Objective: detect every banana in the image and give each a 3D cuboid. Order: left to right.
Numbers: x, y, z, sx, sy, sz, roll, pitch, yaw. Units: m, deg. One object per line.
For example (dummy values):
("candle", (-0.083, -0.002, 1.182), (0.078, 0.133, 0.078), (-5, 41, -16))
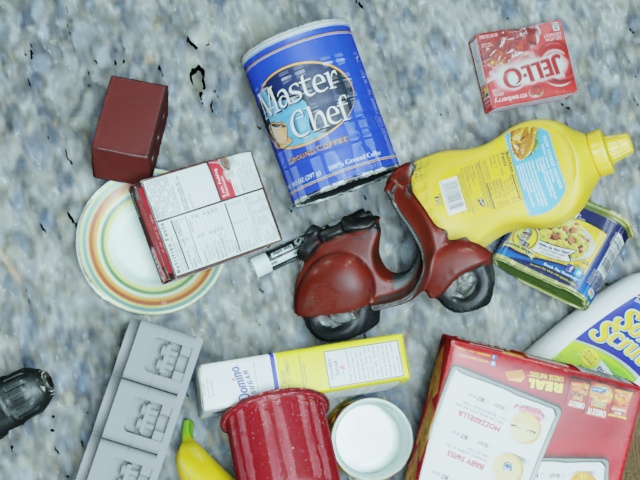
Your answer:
("banana", (-0.050, 0.223, 0.899), (0.198, 0.037, 0.069), (33, 50, 8))

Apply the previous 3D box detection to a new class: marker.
("marker", (-0.006, 0.001, 0.972), (0.121, 0.020, 0.020), (-25, 88, -11))

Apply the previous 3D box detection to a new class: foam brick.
("foam brick", (-0.165, -0.095, 0.929), (0.051, 0.053, 0.078), (11, 65, -4))

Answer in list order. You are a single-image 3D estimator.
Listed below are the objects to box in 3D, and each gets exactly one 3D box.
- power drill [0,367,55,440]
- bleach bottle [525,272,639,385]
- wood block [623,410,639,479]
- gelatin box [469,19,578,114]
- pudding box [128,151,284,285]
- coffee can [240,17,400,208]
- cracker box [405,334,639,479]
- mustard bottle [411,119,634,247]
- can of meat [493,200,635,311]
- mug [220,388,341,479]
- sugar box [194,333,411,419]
("power drill", (-0.268, 0.215, 0.870), (0.184, 0.057, 0.187), (-27, 87, 9))
("bleach bottle", (0.282, 0.079, 0.988), (0.250, 0.068, 0.102), (-41, 89, -13))
("wood block", (0.382, 0.178, 0.977), (0.206, 0.091, 0.090), (-12, 86, -10))
("gelatin box", (0.194, -0.165, 1.015), (0.089, 0.030, 0.073), (-11, 86, -10))
("pudding box", (-0.098, -0.021, 0.923), (0.113, 0.039, 0.090), (-19, 91, -28))
("coffee can", (0.001, -0.111, 0.942), (0.102, 0.103, 0.140), (-19, 87, -11))
("cracker box", (0.158, 0.201, 0.891), (0.164, 0.072, 0.214), (14, 91, 0))
("mustard bottle", (0.181, -0.054, 0.943), (0.192, 0.058, 0.096), (-20, 72, 20))
("can of meat", (0.219, 0.005, 0.972), (0.102, 0.057, 0.084), (27, 81, 30))
("mug", (-0.023, 0.181, 0.871), (0.093, 0.117, 0.081), (-27, 55, 18))
("sugar box", (-0.019, 0.117, 0.919), (0.176, 0.093, 0.048), (-5, 77, -10))
